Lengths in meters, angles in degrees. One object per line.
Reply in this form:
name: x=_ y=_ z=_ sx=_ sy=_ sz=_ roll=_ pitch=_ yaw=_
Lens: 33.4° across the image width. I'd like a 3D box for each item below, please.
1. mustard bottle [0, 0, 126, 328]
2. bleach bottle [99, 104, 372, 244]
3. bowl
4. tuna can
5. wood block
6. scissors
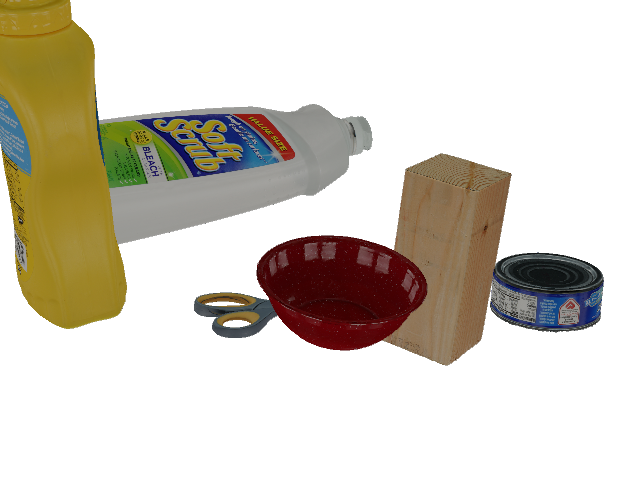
mustard bottle: x=-0.145 y=-0.055 z=0.570 sx=0.058 sy=0.192 sz=0.096 roll=-14 pitch=32 yaw=-20
bleach bottle: x=-0.081 y=-0.065 z=0.826 sx=0.250 sy=0.103 sz=0.068 roll=-14 pitch=-34 yaw=-20
bowl: x=0.018 y=0.056 z=1.012 sx=0.162 sy=0.055 sz=0.162 roll=5 pitch=29 yaw=-3
tuna can: x=0.176 y=0.039 z=0.831 sx=0.086 sy=0.034 sz=0.086 roll=1 pitch=19 yaw=0
wood block: x=0.139 y=0.020 z=1.187 sx=0.090 sy=0.206 sz=0.090 roll=20 pitch=26 yaw=29
scissors: x=-0.042 y=0.083 z=1.204 sx=0.201 sy=0.016 sz=0.096 roll=2 pitch=25 yaw=-8
